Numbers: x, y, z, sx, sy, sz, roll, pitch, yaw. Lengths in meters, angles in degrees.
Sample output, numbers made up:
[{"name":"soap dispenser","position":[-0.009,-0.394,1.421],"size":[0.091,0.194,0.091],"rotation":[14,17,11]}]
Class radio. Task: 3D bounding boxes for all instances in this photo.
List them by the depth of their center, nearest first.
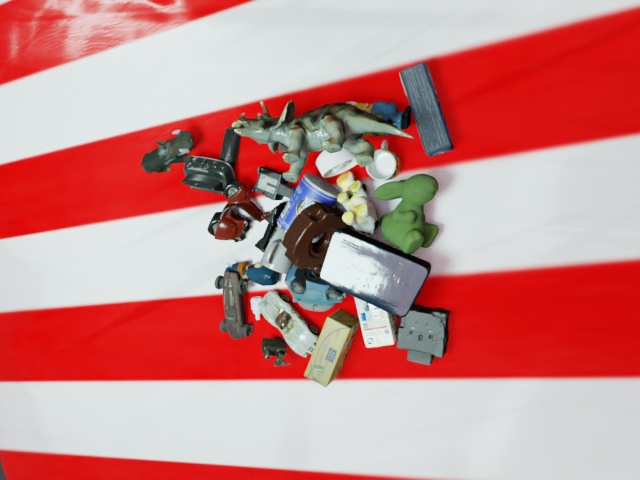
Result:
[{"name":"radio","position":[0.121,0.072,1.212],"size":[0.230,0.073,0.131],"rotation":[24,101,15]}]

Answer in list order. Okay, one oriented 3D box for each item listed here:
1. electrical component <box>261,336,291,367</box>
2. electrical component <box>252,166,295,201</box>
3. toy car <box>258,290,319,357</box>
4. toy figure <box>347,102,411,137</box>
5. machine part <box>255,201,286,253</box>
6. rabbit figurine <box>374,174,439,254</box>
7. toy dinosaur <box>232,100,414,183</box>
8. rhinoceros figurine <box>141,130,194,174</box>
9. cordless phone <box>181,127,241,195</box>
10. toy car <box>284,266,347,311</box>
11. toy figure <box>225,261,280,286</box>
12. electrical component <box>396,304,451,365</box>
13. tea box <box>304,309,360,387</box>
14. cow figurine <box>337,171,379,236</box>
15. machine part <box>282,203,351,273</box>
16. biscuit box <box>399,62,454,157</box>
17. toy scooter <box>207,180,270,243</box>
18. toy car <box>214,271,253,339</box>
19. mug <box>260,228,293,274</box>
[{"name":"electrical component","position":[-0.116,0.290,1.402],"size":[0.078,0.102,0.045],"rotation":[6,108,-19]},{"name":"electrical component","position":[-0.111,-0.140,1.382],"size":[0.119,0.048,0.074],"rotation":[18,103,20]},{"name":"toy car","position":[-0.079,0.215,1.394],"size":[0.202,0.056,0.073],"rotation":[46,111,21]},{"name":"toy figure","position":[0.121,-0.278,1.253],"size":[0.180,0.082,0.089],"rotation":[7,96,20]},{"name":"machine part","position":[-0.126,-0.034,1.390],"size":[0.039,0.084,0.138],"rotation":[28,116,2]},{"name":"rabbit figurine","position":[0.209,-0.079,1.219],"size":[0.159,0.121,0.170],"rotation":[42,126,37]},{"name":"toy dinosaur","position":[0.012,-0.249,1.206],"size":[0.405,0.131,0.192],"rotation":[-6,63,18]},{"name":"rhinoceros figurine","position":[-0.413,-0.243,1.468],"size":[0.190,0.112,0.073],"rotation":[-21,85,31]},{"name":"cordless phone","position":[-0.287,-0.220,1.445],"size":[0.147,0.088,0.184],"rotation":[13,89,22]},{"name":"toy car","position":[-0.007,0.126,1.347],"size":[0.162,0.109,0.102],"rotation":[14,124,10]},{"name":"toy figure","position":[-0.183,0.089,1.434],"size":[0.155,0.057,0.064],"rotation":[9,93,27]},{"name":"electrical component","position":[0.244,0.222,1.265],"size":[0.115,0.058,0.134],"rotation":[7,98,24]},{"name":"tea box","position":[0.032,0.267,1.338],"size":[0.068,0.098,0.169],"rotation":[26,103,18]},{"name":"cow figurine","position":[0.093,-0.089,1.274],"size":[0.068,0.098,0.167],"rotation":[-32,45,21]},{"name":"machine part","position":[-0.003,-0.004,1.286],"size":[0.056,0.179,0.179],"rotation":[46,113,41]},{"name":"biscuit box","position":[0.242,-0.290,1.210],"size":[0.063,0.059,0.202],"rotation":[-18,88,22]},{"name":"toy scooter","position":[-0.211,-0.060,1.420],"size":[0.135,0.075,0.183],"rotation":[26,118,-7]},{"name":"toy car","position":[-0.235,0.179,1.445],"size":[0.089,0.053,0.201],"rotation":[11,118,26]},{"name":"mug","position":[-0.103,0.023,1.370],"size":[0.081,0.109,0.107],"rotation":[23,92,28]}]
